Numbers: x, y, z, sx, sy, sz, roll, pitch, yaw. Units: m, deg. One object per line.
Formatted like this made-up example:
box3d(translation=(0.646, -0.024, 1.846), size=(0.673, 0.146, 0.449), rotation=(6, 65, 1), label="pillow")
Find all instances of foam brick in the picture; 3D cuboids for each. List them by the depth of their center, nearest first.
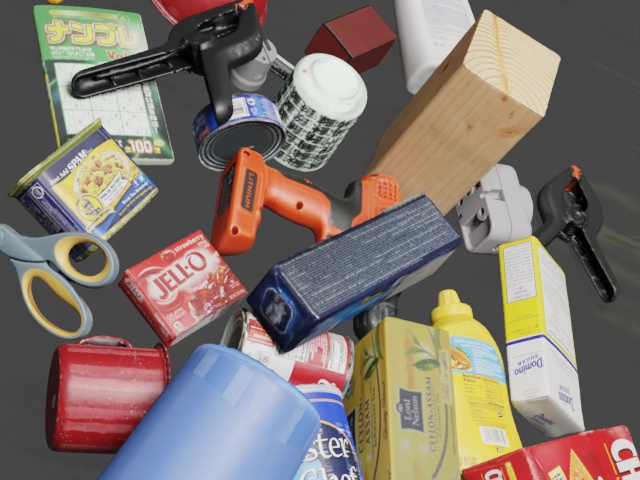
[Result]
box3d(translation=(0.034, -0.213, 1.163), size=(0.078, 0.053, 0.051), rotation=(-30, 77, -39), label="foam brick")

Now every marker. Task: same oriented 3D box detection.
box3d(translation=(-0.017, -0.165, 1.126), size=(0.121, 0.020, 0.020), rotation=(36, 50, -4), label="marker")

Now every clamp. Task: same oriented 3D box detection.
box3d(translation=(-0.107, -0.172, 1.008), size=(0.165, 0.036, 0.209), rotation=(19, 43, 27), label="clamp")
box3d(translation=(0.283, -0.008, 1.176), size=(0.120, 0.039, 0.171), rotation=(32, 50, -9), label="clamp")

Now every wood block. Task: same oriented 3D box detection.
box3d(translation=(0.133, -0.113, 1.052), size=(0.090, 0.206, 0.090), rotation=(31, 51, -8), label="wood block")

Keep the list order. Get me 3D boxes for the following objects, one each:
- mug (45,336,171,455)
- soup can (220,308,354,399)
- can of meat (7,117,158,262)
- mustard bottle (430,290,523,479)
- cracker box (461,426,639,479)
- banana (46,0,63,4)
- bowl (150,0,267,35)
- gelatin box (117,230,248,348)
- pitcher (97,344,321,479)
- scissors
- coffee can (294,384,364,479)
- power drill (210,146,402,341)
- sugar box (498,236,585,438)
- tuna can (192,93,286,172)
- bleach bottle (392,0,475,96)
box3d(translation=(-0.167, 0.115, 0.826), size=(0.081, 0.093, 0.117), rotation=(6, 36, -20), label="mug")
box3d(translation=(-0.030, 0.102, 0.915), size=(0.102, 0.069, 0.068), rotation=(18, 53, -17), label="soup can")
box3d(translation=(-0.200, -0.042, 0.915), size=(0.084, 0.058, 0.102), rotation=(49, 51, -9), label="can of meat")
box3d(translation=(0.133, 0.134, 0.989), size=(0.096, 0.058, 0.191), rotation=(15, 54, -32), label="mustard bottle")
box3d(translation=(0.223, 0.251, 0.901), size=(0.213, 0.072, 0.164), rotation=(4, 63, -52), label="cracker box")
box3d(translation=(-0.215, -0.296, 1.091), size=(0.197, 0.037, 0.070), rotation=(-32, 77, -39), label="banana")
box3d(translation=(-0.108, -0.285, 1.108), size=(0.161, 0.055, 0.162), rotation=(16, 61, -32), label="bowl")
box3d(translation=(-0.119, 0.042, 0.930), size=(0.089, 0.030, 0.073), rotation=(-30, 78, -39), label="gelatin box")
box3d(translation=(-0.094, 0.203, 0.731), size=(0.145, 0.149, 0.242), rotation=(21, 66, 31), label="pitcher")
box3d(translation=(-0.241, -0.010, 0.873), size=(0.202, 0.096, 0.016), rotation=(52, 8, 8), label="scissors")
box3d(translation=(-0.015, 0.197, 0.839), size=(0.102, 0.103, 0.140), rotation=(-1, 61, -29), label="coffee can")
box3d(translation=(-0.007, 0.001, 1.001), size=(0.187, 0.057, 0.184), rotation=(18, 55, -22), label="power drill")
box3d(translation=(0.215, 0.095, 1.046), size=(0.093, 0.048, 0.176), rotation=(43, 41, -44), label="sugar box")
box3d(translation=(-0.077, -0.101, 1.009), size=(0.086, 0.086, 0.034), rotation=(-1, 60, -29), label="tuna can")
box3d(translation=(0.135, -0.274, 1.252), size=(0.102, 0.068, 0.251), rotation=(11, 54, -23), label="bleach bottle")
